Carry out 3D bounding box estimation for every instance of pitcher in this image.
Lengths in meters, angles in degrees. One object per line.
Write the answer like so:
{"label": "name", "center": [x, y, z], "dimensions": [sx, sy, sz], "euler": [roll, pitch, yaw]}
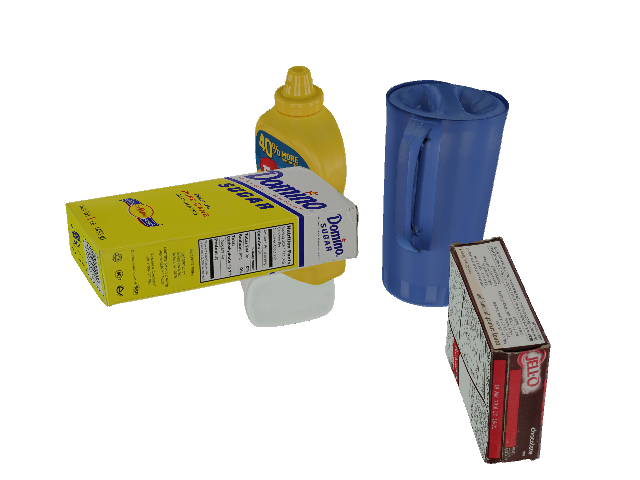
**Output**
{"label": "pitcher", "center": [0.126, -0.047, 1.196], "dimensions": [0.149, 0.243, 0.145], "euler": [-6, 28, -18]}

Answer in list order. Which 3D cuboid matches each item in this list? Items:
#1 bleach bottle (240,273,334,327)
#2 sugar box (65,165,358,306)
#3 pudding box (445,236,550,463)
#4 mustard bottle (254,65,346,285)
{"label": "bleach bottle", "center": [-0.062, 0.006, 1.240], "dimensions": [0.102, 0.068, 0.251], "euler": [-8, 29, -14]}
{"label": "sugar box", "center": [-0.072, -0.008, 0.716], "dimensions": [0.176, 0.048, 0.093], "euler": [-14, 27, -22]}
{"label": "pudding box", "center": [0.107, 0.065, 0.655], "dimensions": [0.039, 0.090, 0.113], "euler": [-6, 34, -6]}
{"label": "mustard bottle", "center": [-0.018, -0.061, 0.929], "dimensions": [0.058, 0.192, 0.096], "euler": [-23, 40, -32]}
